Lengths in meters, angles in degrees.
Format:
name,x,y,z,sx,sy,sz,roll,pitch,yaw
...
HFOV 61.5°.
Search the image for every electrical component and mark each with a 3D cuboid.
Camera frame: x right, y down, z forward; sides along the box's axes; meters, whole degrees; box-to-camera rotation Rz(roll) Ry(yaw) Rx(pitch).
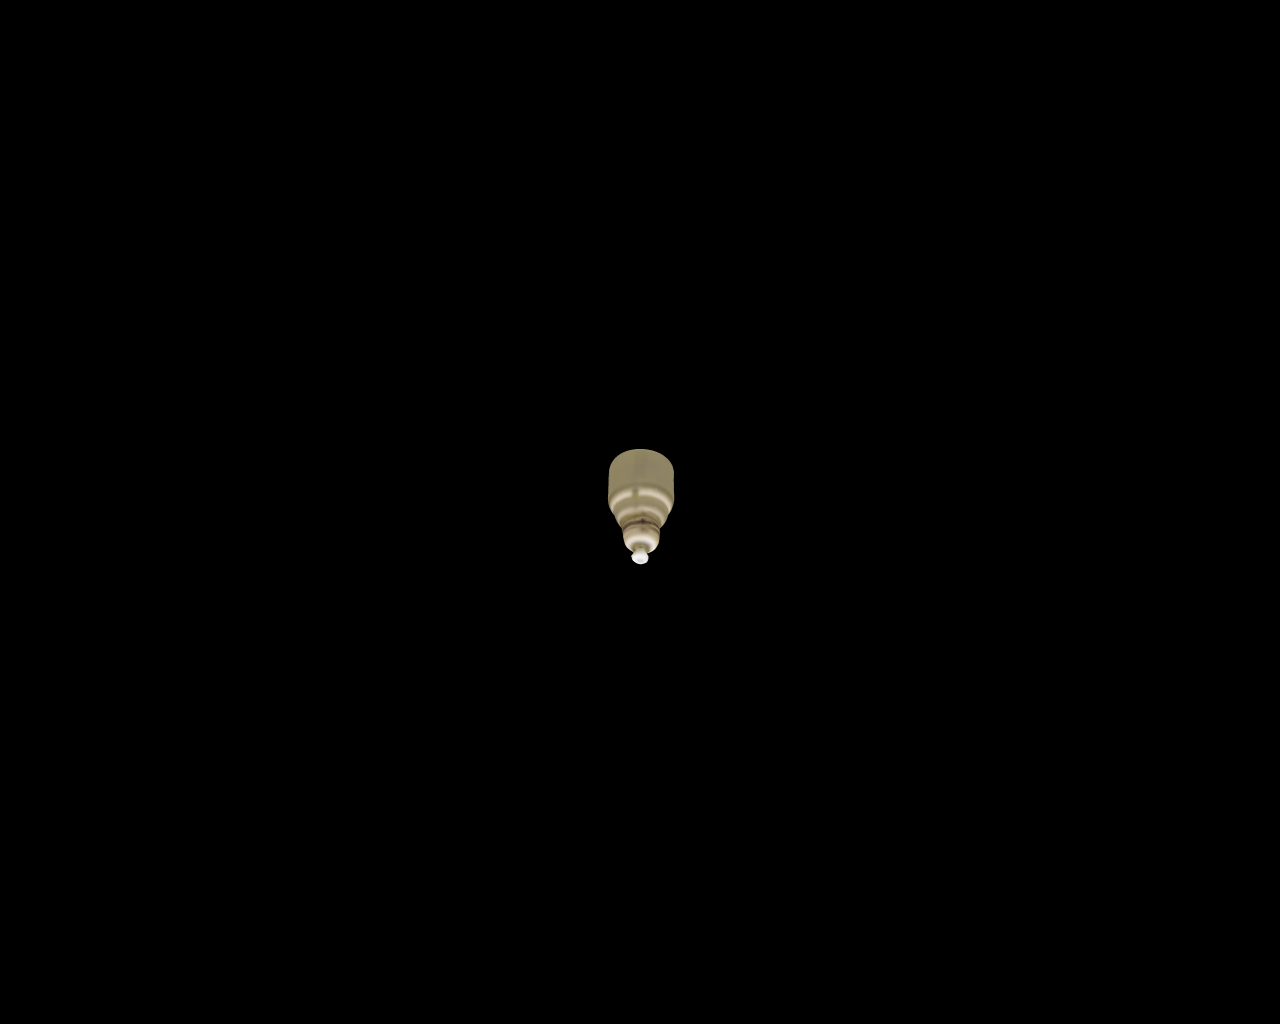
name,x,y,z,sx,sy,sz,roll,pitch,yaw
electrical component,0.001,-0.003,0.650,0.040,0.078,0.040,0,-37,0
